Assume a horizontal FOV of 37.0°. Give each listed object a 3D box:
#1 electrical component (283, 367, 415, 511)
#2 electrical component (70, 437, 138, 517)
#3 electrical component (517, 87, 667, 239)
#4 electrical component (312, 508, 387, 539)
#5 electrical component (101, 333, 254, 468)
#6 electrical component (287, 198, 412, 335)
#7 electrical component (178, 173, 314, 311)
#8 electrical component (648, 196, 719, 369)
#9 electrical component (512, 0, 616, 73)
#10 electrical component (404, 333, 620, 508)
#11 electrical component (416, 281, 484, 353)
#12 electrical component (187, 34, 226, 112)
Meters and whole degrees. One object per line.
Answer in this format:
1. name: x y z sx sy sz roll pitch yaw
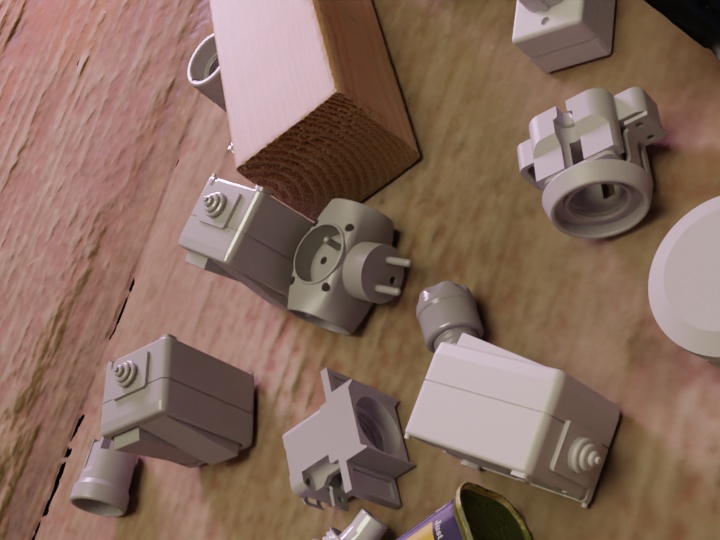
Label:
1. electrical component: -0.009 0.103 0.623 0.064 0.042 0.081 -36 46 26
2. electrical component: -0.180 0.146 0.762 0.040 0.040 0.046 -15 51 37
3. electrical component: 0.125 -0.054 0.575 0.078 0.058 0.057 -26 49 31
4. electrical component: -0.010 0.161 0.589 0.062 0.048 0.048 -54 42 -4
5. electrical component: -0.122 0.088 0.697 0.062 0.096 0.061 -25 52 32
6. electrical component: 0.000 0.000 0.671 0.079 0.044 0.077 10 74 46
7. electrical component: -0.072 -0.018 0.711 0.062 0.096 0.061 19 81 47
8. electrical component: 0.178 0.009 0.492 0.080 0.051 0.080 -22 53 33
9. electrical component: 0.112 -0.168 0.636 0.047 0.077 0.065 -10 61 40
10. electrical component: 0.082 0.074 0.537 0.096 0.062 0.061 11 75 46
11. electrical component: 0.053 0.038 0.606 0.035 0.035 0.061 -34 50 25
12. electrical component: -0.104 -0.157 0.858 0.055 0.047 0.055 -22 53 33
